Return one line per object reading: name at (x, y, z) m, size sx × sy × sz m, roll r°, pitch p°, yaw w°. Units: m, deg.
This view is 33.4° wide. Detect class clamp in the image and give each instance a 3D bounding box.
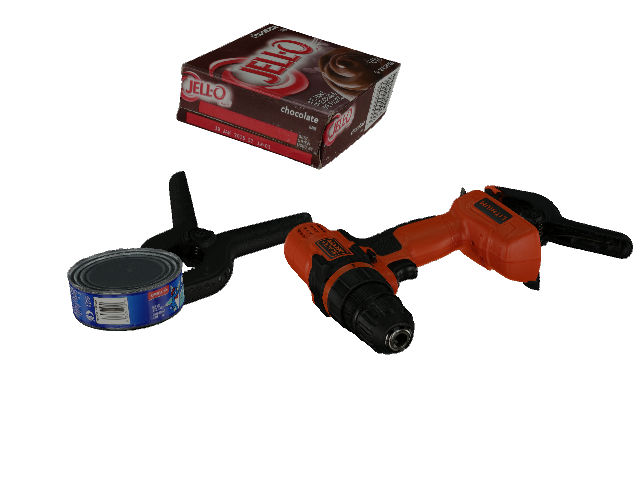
clamp at (-0.127, 0.001, 1.065) m, size 0.165 × 0.036 × 0.209 m, roll 23°, pitch 40°, yaw 22°
clamp at (0.225, -0.012, 1.066) m, size 0.120 × 0.039 × 0.171 m, roll -8°, pitch 33°, yaw -15°

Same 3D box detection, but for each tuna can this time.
tuna can at (-0.146, 0.036, 0.806) m, size 0.086 × 0.034 × 0.086 m, roll -2°, pitch 21°, yaw 1°

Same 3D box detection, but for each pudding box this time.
pudding box at (-0.016, -0.085, 0.609) m, size 0.090 × 0.039 × 0.113 m, roll 21°, pitch 27°, yaw 15°

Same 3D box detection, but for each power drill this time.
power drill at (0.082, 0.020, 0.872) m, size 0.187 × 0.057 × 0.185 m, roll -13°, pitch 30°, yaw -21°
